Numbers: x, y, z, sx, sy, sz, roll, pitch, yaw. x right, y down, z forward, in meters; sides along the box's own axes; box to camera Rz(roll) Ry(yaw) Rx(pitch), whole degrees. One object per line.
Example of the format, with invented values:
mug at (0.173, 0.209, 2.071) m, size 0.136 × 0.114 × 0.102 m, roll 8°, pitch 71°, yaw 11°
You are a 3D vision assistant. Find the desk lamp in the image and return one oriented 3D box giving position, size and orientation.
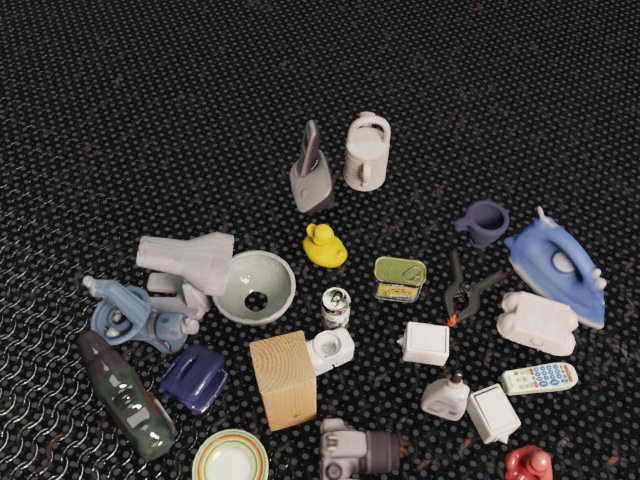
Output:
desk lamp at (-0.255, 0.066, 1.092) m, size 0.203 × 0.214 × 0.118 m, roll 1°, pitch 56°, yaw 0°

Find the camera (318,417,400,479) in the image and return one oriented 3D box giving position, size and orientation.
camera at (0.065, 0.371, 0.962) m, size 0.137 × 0.101 × 0.143 m, roll 0°, pitch 56°, yaw -1°

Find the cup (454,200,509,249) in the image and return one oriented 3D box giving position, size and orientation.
cup at (0.338, -0.022, 1.234) m, size 0.118 × 0.095 × 0.091 m, roll -10°, pitch 57°, yaw -8°

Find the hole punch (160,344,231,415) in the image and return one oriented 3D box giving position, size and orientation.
hole punch at (-0.232, 0.248, 1.045) m, size 0.101 × 0.091 × 0.109 m, roll 27°, pitch 60°, yaw 16°

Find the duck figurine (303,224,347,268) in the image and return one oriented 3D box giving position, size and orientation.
duck figurine at (0.011, 0.004, 1.215) m, size 0.104 × 0.086 × 0.078 m, roll 34°, pitch 62°, yaw 20°

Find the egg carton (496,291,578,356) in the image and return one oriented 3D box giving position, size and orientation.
egg carton at (0.426, 0.165, 1.126) m, size 0.150 × 0.069 × 0.107 m, roll 17°, pitch 58°, yaw 10°

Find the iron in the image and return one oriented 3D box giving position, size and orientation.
iron at (0.501, 0.051, 1.160) m, size 0.119 × 0.141 × 0.257 m, roll -28°, pitch 61°, yaw -18°

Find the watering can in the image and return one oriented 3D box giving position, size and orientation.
watering can at (0.104, -0.214, 1.298) m, size 0.101 × 0.194 × 0.172 m, roll -17°, pitch 58°, yaw -12°

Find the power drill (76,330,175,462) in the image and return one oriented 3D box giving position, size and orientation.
power drill at (-0.315, 0.274, 0.955) m, size 0.076 × 0.208 × 0.229 m, roll -35°, pitch 63°, yaw -22°

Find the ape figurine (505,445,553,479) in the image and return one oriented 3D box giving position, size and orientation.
ape figurine at (0.360, 0.380, 0.968) m, size 0.076 × 0.092 × 0.077 m, roll -39°, pitch 65°, yaw -23°

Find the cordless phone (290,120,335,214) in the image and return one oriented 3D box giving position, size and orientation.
cordless phone at (-0.017, -0.160, 1.265) m, size 0.094 × 0.185 × 0.147 m, roll -12°, pitch 57°, yaw -9°

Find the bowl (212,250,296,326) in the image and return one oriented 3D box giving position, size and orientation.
bowl at (-0.130, 0.108, 1.150) m, size 0.167 × 0.075 × 0.167 m, roll 1°, pitch 56°, yaw -1°

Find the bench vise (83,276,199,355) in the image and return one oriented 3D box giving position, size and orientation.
bench vise at (-0.332, 0.124, 1.048) m, size 0.207 × 0.220 × 0.121 m, roll -8°, pitch 57°, yaw -6°

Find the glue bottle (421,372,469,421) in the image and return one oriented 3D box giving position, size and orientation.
glue bottle at (0.224, 0.264, 0.993) m, size 0.078 × 0.173 × 0.037 m, roll 17°, pitch 58°, yaw 11°
